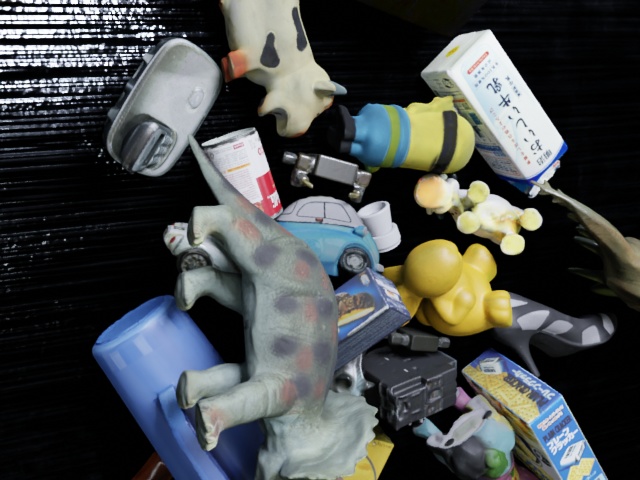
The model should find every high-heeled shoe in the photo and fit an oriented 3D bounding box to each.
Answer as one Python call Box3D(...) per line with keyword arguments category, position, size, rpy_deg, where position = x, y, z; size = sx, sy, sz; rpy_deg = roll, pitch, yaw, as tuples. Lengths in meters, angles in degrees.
Box3D(category="high-heeled shoe", position=(0.362, 0.114, 0.843), size=(0.249, 0.086, 0.145), rpy_deg=(-18, 77, -32))

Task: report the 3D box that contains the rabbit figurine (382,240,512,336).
Box3D(category="rabbit figurine", position=(0.155, 0.052, 0.706), size=(0.162, 0.122, 0.173), rpy_deg=(-14, 150, 22))

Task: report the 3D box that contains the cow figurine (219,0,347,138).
Box3D(category="cow figurine", position=(-0.046, -0.212, 0.600), size=(0.127, 0.085, 0.194), rpy_deg=(-13, 103, -14))

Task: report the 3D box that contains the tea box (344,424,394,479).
Box3D(category="tea box", position=(0.005, 0.292, 0.755), size=(0.169, 0.068, 0.098), rpy_deg=(21, 96, -23))

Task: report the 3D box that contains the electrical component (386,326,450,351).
Box3D(category="electrical component", position=(0.129, 0.135, 0.740), size=(0.094, 0.063, 0.021), rpy_deg=(7, 92, -20))

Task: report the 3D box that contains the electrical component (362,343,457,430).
Box3D(category="electrical component", position=(0.119, 0.188, 0.735), size=(0.134, 0.115, 0.058), rpy_deg=(-14, 111, -30))

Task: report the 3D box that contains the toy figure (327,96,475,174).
Box3D(category="toy figure", position=(0.104, -0.124, 0.668), size=(0.180, 0.082, 0.089), rpy_deg=(-3, 76, -20))

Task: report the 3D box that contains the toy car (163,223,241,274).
Box3D(category="toy car", position=(-0.104, 0.047, 0.651), size=(0.201, 0.074, 0.056), rpy_deg=(41, 93, -23))

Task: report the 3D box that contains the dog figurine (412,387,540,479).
Box3D(category="dog figurine", position=(0.257, 0.334, 0.797), size=(0.108, 0.191, 0.219), rpy_deg=(-43, 97, -10))

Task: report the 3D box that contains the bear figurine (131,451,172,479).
Box3D(category="bear figurine", position=(-0.178, 0.390, 0.694), size=(0.132, 0.120, 0.195), rpy_deg=(-46, 114, -6))

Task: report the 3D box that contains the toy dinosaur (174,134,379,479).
Box3D(category="toy dinosaur", position=(-0.044, 0.082, 0.548), size=(0.192, 0.131, 0.404), rpy_deg=(5, 75, -28))

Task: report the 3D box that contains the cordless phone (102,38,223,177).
Box3D(category="cordless phone", position=(-0.157, -0.131, 0.528), size=(0.088, 0.184, 0.146), rpy_deg=(33, 92, -19))

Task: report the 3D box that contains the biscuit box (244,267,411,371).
Box3D(category="biscuit box", position=(0.005, 0.118, 0.638), size=(0.203, 0.059, 0.062), rpy_deg=(-38, 143, 17))

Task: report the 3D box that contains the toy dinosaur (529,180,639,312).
Box3D(category="toy dinosaur", position=(0.465, 0.052, 0.769), size=(0.470, 0.199, 0.105), rpy_deg=(38, 81, -33))

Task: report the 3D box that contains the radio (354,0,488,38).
Box3D(category="radio", position=(0.072, -0.325, 0.585), size=(0.229, 0.073, 0.131), rpy_deg=(13, 66, -23))

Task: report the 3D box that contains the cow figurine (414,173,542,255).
Box3D(category="cow figurine", position=(0.202, -0.045, 0.728), size=(0.167, 0.098, 0.068), rpy_deg=(26, 99, -4))

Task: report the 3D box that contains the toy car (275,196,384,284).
Box3D(category="toy car", position=(-0.001, -0.002, 0.667), size=(0.162, 0.109, 0.103), rpy_deg=(9, 78, -9))

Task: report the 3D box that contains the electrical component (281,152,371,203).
Box3D(category="electrical component", position=(0.008, -0.078, 0.652), size=(0.102, 0.078, 0.045), rpy_deg=(12, 95, -24))

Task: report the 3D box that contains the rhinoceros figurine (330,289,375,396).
Box3D(category="rhinoceros figurine", position=(0.028, 0.155, 0.695), size=(0.073, 0.112, 0.190), rpy_deg=(27, 87, -50))
